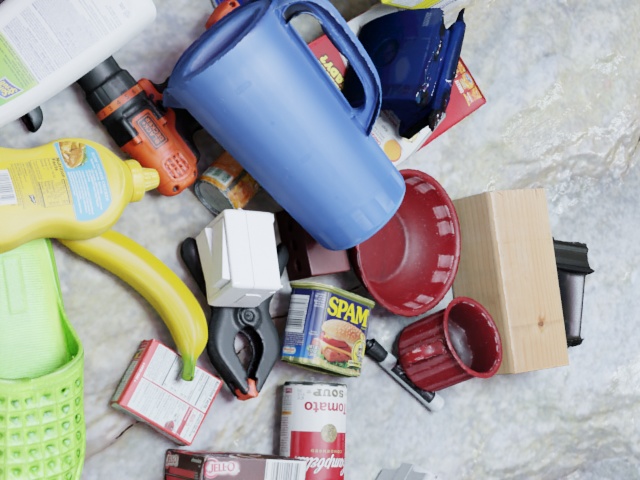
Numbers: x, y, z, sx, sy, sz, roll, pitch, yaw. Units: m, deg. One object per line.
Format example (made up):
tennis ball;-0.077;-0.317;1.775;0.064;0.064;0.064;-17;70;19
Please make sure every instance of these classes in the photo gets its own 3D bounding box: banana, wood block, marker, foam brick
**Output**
banana;-0.170;0.043;1.029;0.198;0.037;0.069;48;33;-5
wood block;0.215;0.049;1.240;0.090;0.090;0.206;-4;85;-32
marker;0.092;0.150;1.192;0.121;0.020;0.020;42;64;-19
foam brick;-0.007;0.001;1.136;0.051;0.053;0.078;-11;87;-32

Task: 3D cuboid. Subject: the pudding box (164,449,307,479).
pudding box;-0.083;0.225;1.036;0.113;0.090;0.039;12;79;-30

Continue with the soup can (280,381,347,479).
soup can;-0.006;0.199;1.099;0.068;0.069;0.102;9;78;-30

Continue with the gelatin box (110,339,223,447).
gelatin box;-0.149;0.150;1.043;0.089;0.030;0.073;36;65;-23

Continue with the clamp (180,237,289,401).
clamp;-0.089;0.074;1.079;0.120;0.039;0.171;10;66;-22

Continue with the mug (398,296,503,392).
mug;0.133;0.121;1.170;0.117;0.082;0.093;-11;76;-47

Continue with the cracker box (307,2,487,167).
cracker box;0.062;-0.169;1.191;0.213;0.072;0.164;-36;100;-29

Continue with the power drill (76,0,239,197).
power drill;-0.142;-0.163;1.074;0.187;0.057;0.184;-40;104;-24

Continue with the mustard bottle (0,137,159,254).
mustard bottle;-0.237;-0.046;0.978;0.191;0.058;0.096;-11;72;-33

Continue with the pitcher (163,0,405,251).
pitcher;-0.018;-0.111;1.026;0.242;0.149;0.145;48;67;-23

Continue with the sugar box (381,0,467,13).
sugar box;0.094;-0.289;1.118;0.093;0.048;0.176;67;23;4

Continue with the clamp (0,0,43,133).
clamp;-0.337;-0.207;0.978;0.164;0.036;0.210;0;86;-31

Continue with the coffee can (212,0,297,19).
coffee can;-0.040;-0.281;1.105;0.102;0.141;0.103;5;80;-30

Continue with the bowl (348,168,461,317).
bowl;0.083;0.003;1.177;0.161;0.055;0.162;0;90;-40

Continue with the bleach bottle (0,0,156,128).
bleach bottle;-0.273;-0.170;0.957;0.250;0.068;0.102;-39;100;-20

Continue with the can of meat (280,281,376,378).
can of meat;0.007;0.095;1.117;0.101;0.058;0.084;23;73;-48
